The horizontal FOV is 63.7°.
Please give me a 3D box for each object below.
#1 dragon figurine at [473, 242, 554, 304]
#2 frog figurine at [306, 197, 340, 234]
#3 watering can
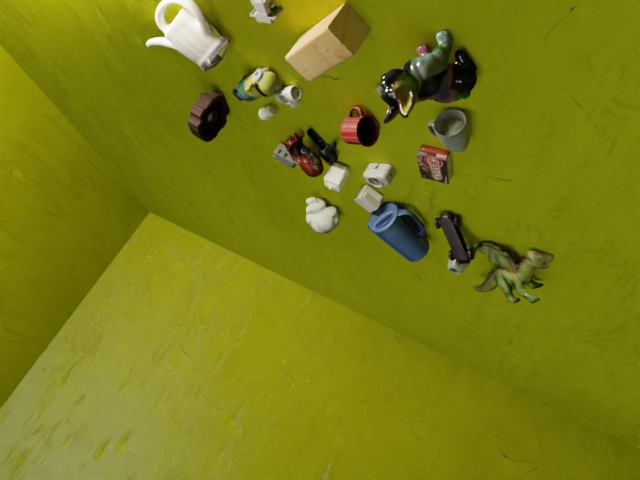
[{"bbox_3d":[0.631,0.097,1.784,0.240,0.124,0.408,56,152,-14],"label":"dragon figurine"},{"bbox_3d":[0.007,-0.108,2.145,0.137,0.126,0.156,-10,137,12],"label":"frog figurine"},{"bbox_3d":[-0.400,-0.599,1.543,0.222,0.105,0.346,39,158,-21],"label":"watering can"}]
